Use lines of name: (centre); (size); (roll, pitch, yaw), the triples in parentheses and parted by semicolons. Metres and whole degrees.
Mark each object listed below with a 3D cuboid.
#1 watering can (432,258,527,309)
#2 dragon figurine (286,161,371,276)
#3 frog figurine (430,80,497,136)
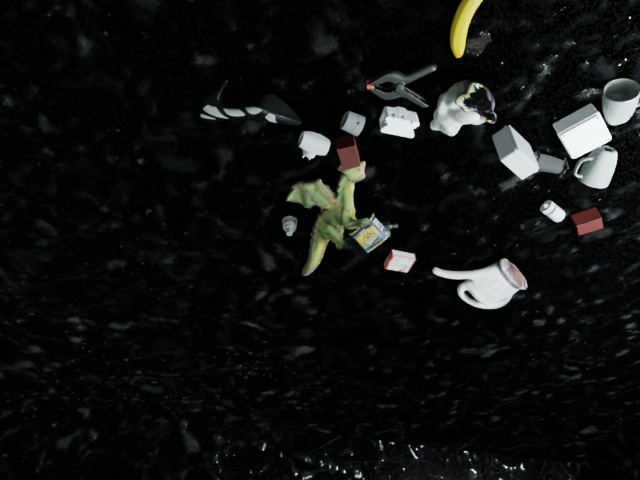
watering can: (0.567, 0.141, 1.786); (0.344, 0.106, 0.221); (33, 126, -31)
dragon figurine: (0.005, -0.077, 1.532); (0.242, 0.124, 0.404); (46, 116, -4)
frog figurine: (0.357, -0.330, 1.308); (0.137, 0.123, 0.158); (5, 173, -19)
